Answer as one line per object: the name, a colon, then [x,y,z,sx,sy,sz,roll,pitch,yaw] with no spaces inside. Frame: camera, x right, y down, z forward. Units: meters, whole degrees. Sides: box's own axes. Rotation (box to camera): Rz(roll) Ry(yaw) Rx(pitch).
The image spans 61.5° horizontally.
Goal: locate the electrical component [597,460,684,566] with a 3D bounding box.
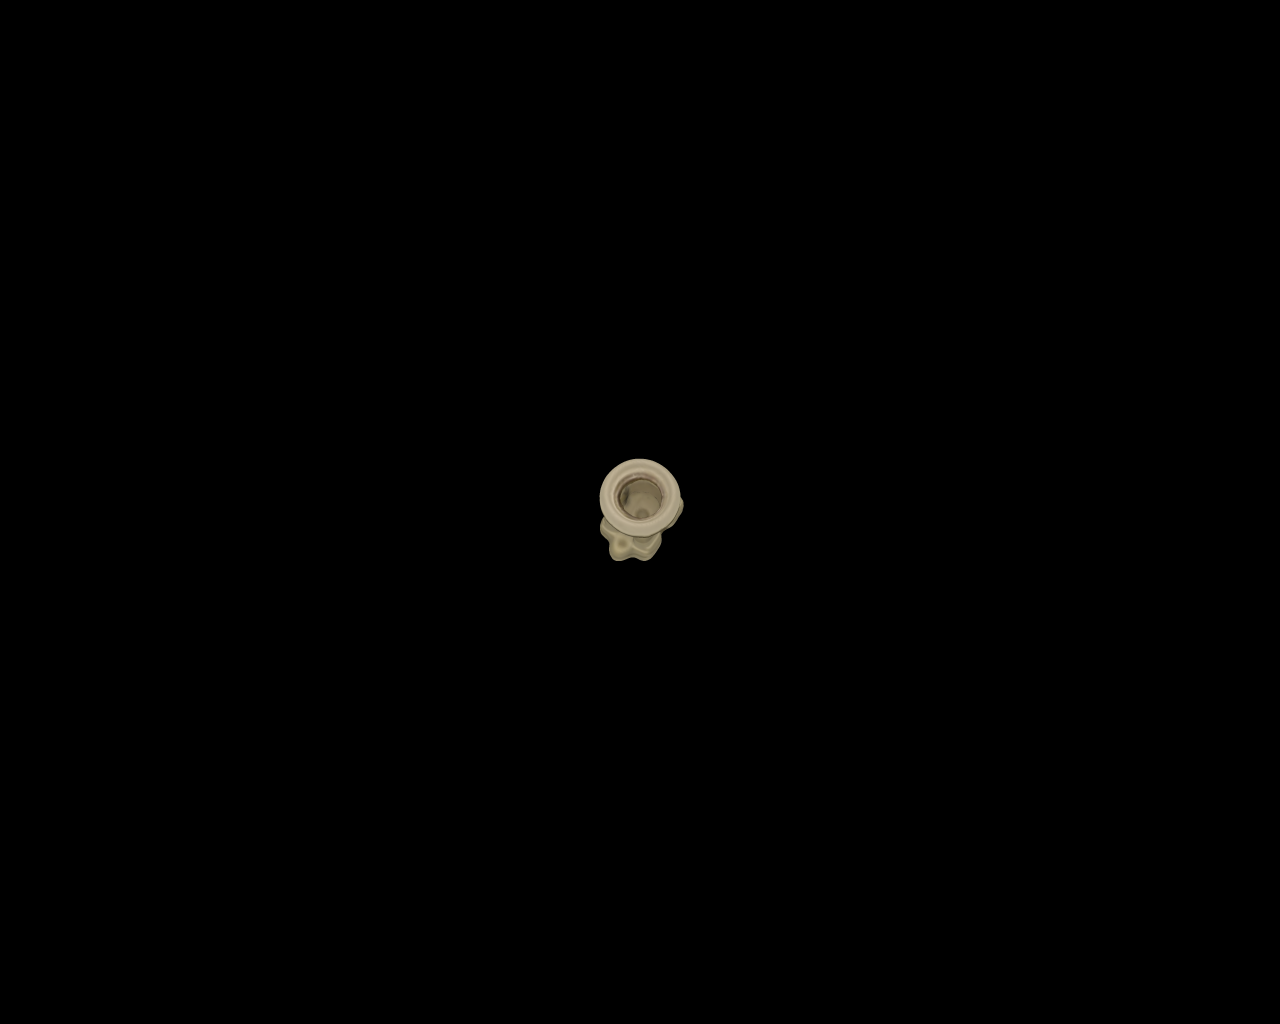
electrical component: [0.001,-0.003,0.650,0.048,0.066,0.055,30,-15,9]
